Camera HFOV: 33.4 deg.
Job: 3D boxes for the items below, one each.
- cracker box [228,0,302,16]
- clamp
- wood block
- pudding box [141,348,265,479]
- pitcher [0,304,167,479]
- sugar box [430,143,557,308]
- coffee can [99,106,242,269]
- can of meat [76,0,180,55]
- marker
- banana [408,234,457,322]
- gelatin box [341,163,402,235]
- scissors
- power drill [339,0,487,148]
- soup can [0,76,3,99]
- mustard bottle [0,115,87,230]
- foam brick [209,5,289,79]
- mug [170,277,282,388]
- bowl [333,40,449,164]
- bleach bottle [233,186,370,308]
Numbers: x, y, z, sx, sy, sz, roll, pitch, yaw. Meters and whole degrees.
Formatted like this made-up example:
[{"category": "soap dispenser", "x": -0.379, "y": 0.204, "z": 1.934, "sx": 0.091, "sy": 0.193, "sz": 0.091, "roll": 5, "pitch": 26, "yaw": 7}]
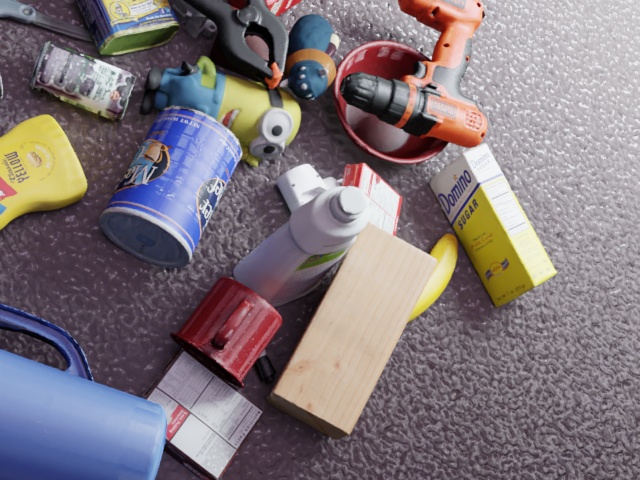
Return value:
[{"category": "cracker box", "x": -0.045, "y": -0.381, "z": 1.310, "sx": 0.213, "sy": 0.072, "sz": 0.164, "roll": -37, "pitch": 87, "yaw": -28}, {"category": "clamp", "x": -0.079, "y": -0.253, "z": 1.199, "sx": 0.120, "sy": 0.039, "sz": 0.171, "roll": -33, "pitch": 84, "yaw": -16}, {"category": "wood block", "x": 0.033, "y": 0.097, "z": 1.128, "sx": 0.090, "sy": 0.091, "sz": 0.206, "roll": 29, "pitch": 74, "yaw": 0}, {"category": "pudding box", "x": -0.127, "y": 0.180, "z": 1.092, "sx": 0.113, "sy": 0.039, "sz": 0.090, "roll": 39, "pitch": 62, "yaw": -6}, {"category": "pitcher", "x": -0.268, "y": 0.163, "z": 0.984, "sx": 0.242, "sy": 0.145, "sz": 0.149, "roll": 18, "pitch": 105, "yaw": -14}, {"category": "sugar box", "x": 0.202, "y": -0.016, "z": 1.262, "sx": 0.048, "sy": 0.093, "sz": 0.176, "roll": -26, "pitch": 81, "yaw": -28}, {"category": "coffee can", "x": -0.156, "y": -0.056, "z": 1.129, "sx": 0.102, "sy": 0.103, "sz": 0.140, "roll": 29, "pitch": 63, "yaw": -10}, {"category": "can of meat", "x": -0.217, "y": -0.261, "z": 1.202, "sx": 0.101, "sy": 0.058, "sz": 0.084, "roll": -20, "pitch": 81, "yaw": -35}, {"category": "marker", "x": -0.078, "y": 0.098, "z": 1.151, "sx": 0.020, "sy": 0.020, "sz": 0.121, "roll": -21, "pitch": 80, "yaw": -27}, {"category": "banana", "x": 0.097, "y": 0.057, "z": 1.225, "sx": 0.197, "sy": 0.037, "sz": 0.069, "roll": -26, "pitch": 83, "yaw": -27}, {"category": "gelatin box", "x": 0.055, "y": -0.036, "z": 1.225, "sx": 0.089, "sy": 0.030, "sz": 0.073, "roll": 38, "pitch": 55, "yaw": -44}, {"category": "scissors", "x": -0.335, "y": -0.269, "z": 1.186, "sx": 0.201, "sy": 0.016, "sz": 0.096, "roll": 2, "pitch": 68, "yaw": -24}, {"category": "power drill", "x": 0.118, "y": -0.213, "z": 1.258, "sx": 0.184, "sy": 0.057, "sz": 0.187, "roll": 18, "pitch": 69, "yaw": -19}, {"category": "soup can", "x": -0.388, "y": -0.165, "z": 1.097, "sx": 0.102, "sy": 0.069, "sz": 0.068, "roll": -21, "pitch": 80, "yaw": -26}, {"category": "mustard bottle", "x": -0.341, "y": -0.054, "z": 1.080, "sx": 0.191, "sy": 0.058, "sz": 0.096, "roll": -25, "pitch": 84, "yaw": -27}, {"category": "foam brick", "x": -0.084, "y": -0.227, "z": 1.250, "sx": 0.078, "sy": 0.051, "sz": 0.053, "roll": 21, "pitch": 66, "yaw": -13}, {"category": "mug", "x": -0.091, "y": 0.089, "z": 1.085, "sx": 0.093, "sy": 0.117, "sz": 0.081, "roll": 35, "pitch": 75, "yaw": 3}, {"category": "bowl", "x": 0.081, "y": -0.157, "z": 1.287, "sx": 0.162, "sy": 0.055, "sz": 0.162, "roll": 7, "pitch": 69, "yaw": -19}, {"category": "bleach bottle", "x": -0.007, "y": 0.001, "z": 1.082, "sx": 0.102, "sy": 0.251, "sz": 0.068, "roll": -23, "pitch": 81, "yaw": -27}]
